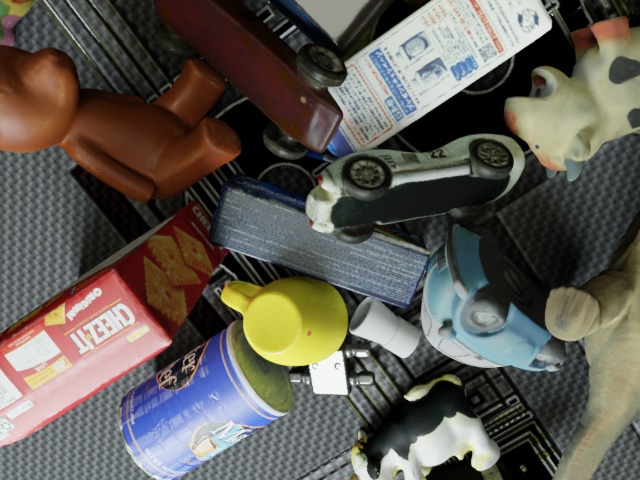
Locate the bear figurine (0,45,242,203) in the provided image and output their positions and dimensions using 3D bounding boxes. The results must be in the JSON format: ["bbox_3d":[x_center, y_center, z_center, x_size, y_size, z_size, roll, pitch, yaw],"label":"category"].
[{"bbox_3d":[-0.181,-0.110,0.435,0.132,0.120,0.195,-35,142,25],"label":"bear figurine"}]

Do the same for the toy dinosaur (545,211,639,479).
[{"bbox_3d":[0.274,0.058,0.443,0.105,0.198,0.471,33,101,37],"label":"toy dinosaur"}]

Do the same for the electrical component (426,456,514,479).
[{"bbox_3d":[0.145,0.287,0.552,0.134,0.115,0.058,-29,97,10],"label":"electrical component"}]

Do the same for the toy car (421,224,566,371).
[{"bbox_3d":[0.152,0.068,0.513,0.161,0.109,0.103,37,128,-22],"label":"toy car"}]

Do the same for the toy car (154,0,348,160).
[{"bbox_3d":[-0.056,-0.149,0.425,0.202,0.053,0.089,42,131,12],"label":"toy car"}]

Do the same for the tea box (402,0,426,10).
[{"bbox_3d":[0.108,-0.280,0.423,0.068,0.098,0.169,34,101,-6],"label":"tea box"}]

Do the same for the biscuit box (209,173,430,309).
[{"bbox_3d":[-0.001,-0.002,0.515,0.203,0.059,0.062,19,105,-3],"label":"biscuit box"}]

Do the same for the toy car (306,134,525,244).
[{"bbox_3d":[0.084,-0.047,0.467,0.202,0.056,0.073,-10,147,-16],"label":"toy car"}]

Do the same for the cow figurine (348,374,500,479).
[{"bbox_3d":[0.089,0.212,0.560,0.167,0.068,0.098,-28,95,6],"label":"cow figurine"}]

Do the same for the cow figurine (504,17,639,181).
[{"bbox_3d":[0.257,-0.124,0.464,0.195,0.085,0.127,-10,98,3],"label":"cow figurine"}]

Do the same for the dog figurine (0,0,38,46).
[{"bbox_3d":[-0.296,-0.179,0.464,0.219,0.108,0.191,-19,101,4],"label":"dog figurine"}]

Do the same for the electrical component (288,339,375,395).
[{"bbox_3d":[0.010,0.130,0.559,0.094,0.021,0.063,-3,113,15],"label":"electrical component"}]

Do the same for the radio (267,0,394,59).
[{"bbox_3d":[-0.042,-0.245,0.420,0.229,0.131,0.073,43,100,-7],"label":"radio"}]
